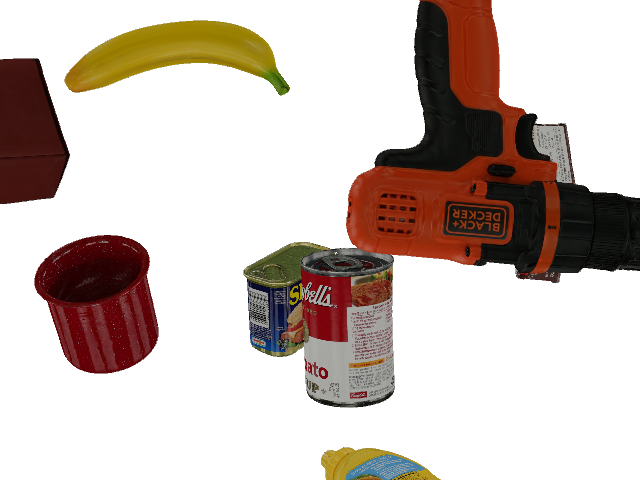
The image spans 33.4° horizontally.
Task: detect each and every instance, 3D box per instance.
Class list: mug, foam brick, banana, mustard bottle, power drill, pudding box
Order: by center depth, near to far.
[{"bbox_3d":[0.112,-0.076,0.581,0.184,0.187,0.057,4,1,-4],"label":"power drill"},{"bbox_3d":[-0.198,-0.069,0.674,0.051,0.078,0.053,-9,-27,-30],"label":"foam brick"},{"bbox_3d":[0.180,-0.033,0.864,0.039,0.090,0.113,5,32,3],"label":"pudding box"},{"bbox_3d":[-0.185,0.049,0.888,0.093,0.081,0.117,-21,39,-19],"label":"mug"},{"bbox_3d":[-0.127,-0.165,0.951,0.197,0.069,0.037,-1,-33,-4],"label":"banana"},{"bbox_3d":[0.067,0.235,0.967,0.096,0.058,0.192,-17,26,-35],"label":"mustard bottle"}]

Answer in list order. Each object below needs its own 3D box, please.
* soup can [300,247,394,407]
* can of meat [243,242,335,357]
[{"bbox_3d":[0.021,0.062,0.781,0.068,0.102,0.068,-2,14,0],"label":"soup can"},{"bbox_3d":[-0.030,0.059,1.083,0.058,0.084,0.101,15,28,32],"label":"can of meat"}]
